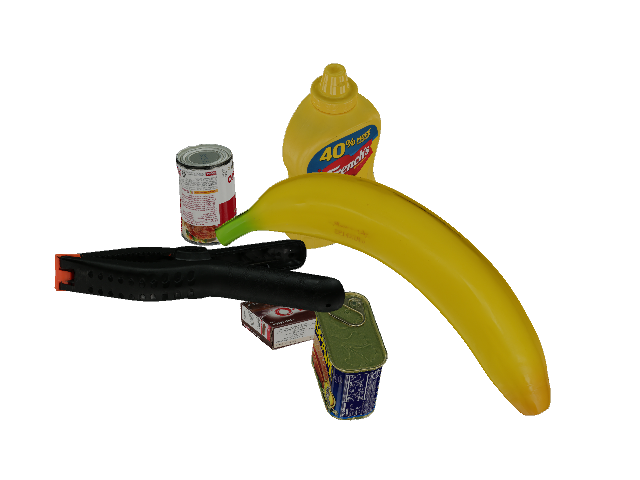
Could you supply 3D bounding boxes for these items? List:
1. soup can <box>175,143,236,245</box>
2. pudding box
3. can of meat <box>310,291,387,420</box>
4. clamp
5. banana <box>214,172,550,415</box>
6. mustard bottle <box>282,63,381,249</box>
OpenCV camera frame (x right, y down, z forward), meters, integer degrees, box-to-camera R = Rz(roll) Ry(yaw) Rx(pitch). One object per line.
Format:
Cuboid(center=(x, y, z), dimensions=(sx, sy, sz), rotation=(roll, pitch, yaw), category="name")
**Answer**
Cuboid(center=(-0.134, -0.055, 1.253), dimensions=(0.068, 0.102, 0.068), rotation=(-1, 29, 0), category="soup can")
Cuboid(center=(-0.038, 0.104, 1.438), dimensions=(0.113, 0.039, 0.090), rotation=(-14, 25, -29), category="pudding box")
Cuboid(center=(0.026, 0.117, 1.069), dimensions=(0.057, 0.084, 0.102), rotation=(-6, 45, -12), category="can of meat")
Cuboid(center=(-0.089, 0.026, 0.795), dimensions=(0.209, 0.036, 0.165), rotation=(-1, 10, -18), category="clamp")
Cuboid(center=(0.045, 0.016, 0.562), dimensions=(0.198, 0.070, 0.037), rotation=(29, 14, 6), category="banana")
Cuboid(center=(0.011, -0.081, 0.970), dimensions=(0.096, 0.192, 0.058), rotation=(-26, 54, -22), category="mustard bottle")
